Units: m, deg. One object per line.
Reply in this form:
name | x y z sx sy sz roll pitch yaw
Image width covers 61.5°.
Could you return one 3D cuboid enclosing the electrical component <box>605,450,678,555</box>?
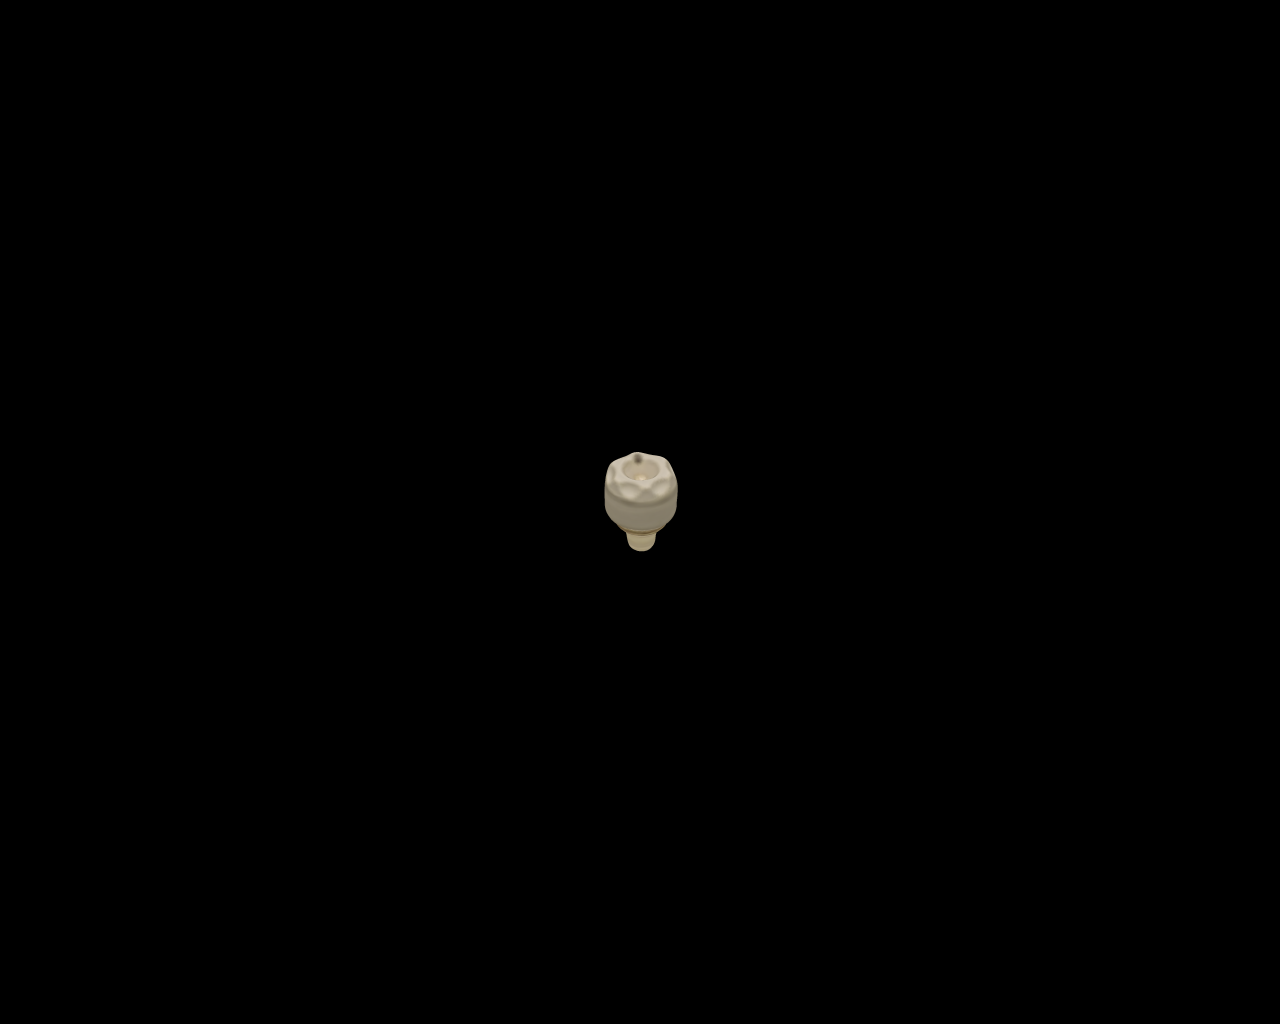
electrical component | 0.001 -0.003 0.650 0.043 0.062 0.043 0 38 0
